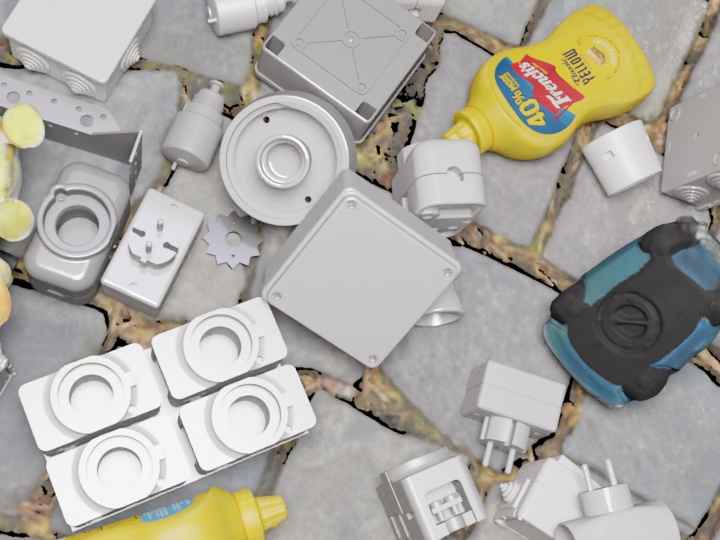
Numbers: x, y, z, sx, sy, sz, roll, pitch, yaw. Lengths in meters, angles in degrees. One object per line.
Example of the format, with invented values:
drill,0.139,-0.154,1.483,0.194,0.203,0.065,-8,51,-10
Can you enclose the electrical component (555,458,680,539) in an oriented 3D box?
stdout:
electrical component,0.179,0.176,0.771,0.077,0.044,0.079,-10,77,-14

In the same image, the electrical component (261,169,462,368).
electrical component,0.000,0.000,0.805,0.109,0.056,0.108,34,108,-18

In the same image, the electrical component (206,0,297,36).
electrical component,-0.091,-0.219,0.890,0.078,0.040,0.040,-15,79,-15

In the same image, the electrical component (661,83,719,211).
electrical component,0.304,-0.107,0.914,0.048,0.100,0.099,17,72,-20

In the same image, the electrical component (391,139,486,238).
electrical component,0.060,-0.066,0.852,0.054,0.095,0.059,-2,76,-13

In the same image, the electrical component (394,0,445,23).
electrical component,0.038,-0.264,0.923,0.059,0.053,0.095,2,75,-12

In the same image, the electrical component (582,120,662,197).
electrical component,0.225,-0.094,0.917,0.055,0.055,0.047,-24,85,-17

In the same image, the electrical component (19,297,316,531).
electrical component,-0.138,0.102,0.782,0.186,0.060,0.105,-21,80,-16

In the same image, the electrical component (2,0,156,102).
electrical component,-0.220,-0.192,0.851,0.100,0.048,0.099,27,71,-4

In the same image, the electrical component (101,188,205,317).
electrical component,-0.154,-0.018,0.803,0.047,0.075,0.083,25,71,-5

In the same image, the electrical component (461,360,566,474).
electrical component,0.115,0.119,0.839,0.066,0.047,0.076,19,72,-6

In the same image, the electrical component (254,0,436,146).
electrical component,-0.012,-0.179,0.887,0.109,0.056,0.108,36,71,-1

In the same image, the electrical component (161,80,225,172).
electrical component,-0.128,-0.115,0.854,0.040,0.040,0.078,22,72,-6

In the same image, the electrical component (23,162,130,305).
electrical component,-0.210,-0.028,0.803,0.054,0.059,0.095,20,72,-6

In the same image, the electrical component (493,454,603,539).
electrical component,0.152,0.182,0.822,0.096,0.061,0.061,33,71,-2

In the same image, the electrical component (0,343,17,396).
electrical component,-0.288,0.082,0.755,0.061,0.061,0.096,27,71,-4

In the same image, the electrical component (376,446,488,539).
electrical component,0.049,0.166,0.790,0.050,0.089,0.055,-20,80,-16

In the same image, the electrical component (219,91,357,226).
electrical component,-0.057,-0.085,0.829,0.108,0.060,0.108,0,98,1

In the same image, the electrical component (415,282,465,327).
electrical component,0.057,0.008,0.861,0.044,0.044,0.065,-4,71,-13
